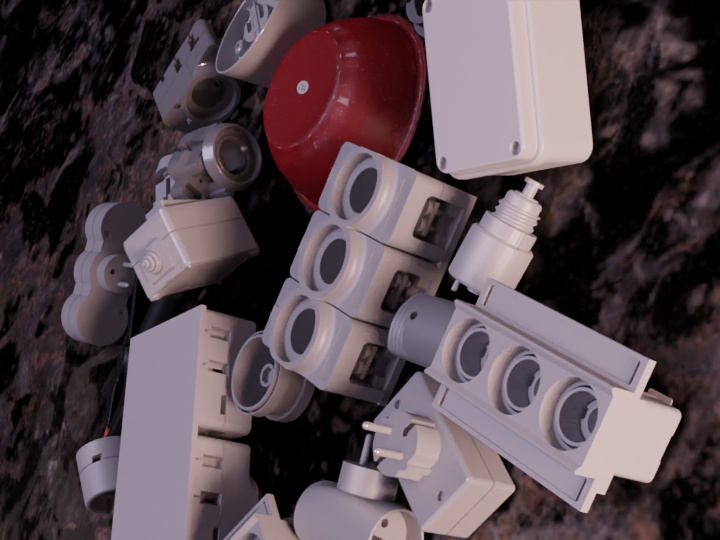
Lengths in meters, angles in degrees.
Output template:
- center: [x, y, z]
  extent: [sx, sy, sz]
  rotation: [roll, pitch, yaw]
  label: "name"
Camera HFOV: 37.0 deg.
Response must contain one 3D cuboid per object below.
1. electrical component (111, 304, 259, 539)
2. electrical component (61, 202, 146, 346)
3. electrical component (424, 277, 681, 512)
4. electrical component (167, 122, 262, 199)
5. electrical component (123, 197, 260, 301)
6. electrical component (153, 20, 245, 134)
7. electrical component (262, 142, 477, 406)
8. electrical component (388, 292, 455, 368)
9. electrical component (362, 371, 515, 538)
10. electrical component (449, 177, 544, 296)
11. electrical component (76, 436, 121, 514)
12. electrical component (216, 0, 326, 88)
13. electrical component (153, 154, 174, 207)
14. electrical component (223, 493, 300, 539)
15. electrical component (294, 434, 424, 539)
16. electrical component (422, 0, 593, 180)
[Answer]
- center: [-0.131, 0.134, 0.820]
  extent: [0.105, 0.060, 0.186]
  rotation: [-24, 57, 45]
  label: "electrical component"
- center: [-0.231, 0.003, 1.010]
  extent: [0.074, 0.052, 0.138]
  rotation: [4, 78, 52]
  label: "electrical component"
- center: [0.099, 0.063, 0.558]
  extent: [0.121, 0.063, 0.078]
  rotation: [31, 100, 53]
  label: "electrical component"
- center: [-0.119, -0.091, 0.903]
  extent: [0.057, 0.058, 0.078]
  rotation: [-13, 45, 45]
  label: "electrical component"
- center: [-0.141, -0.020, 0.859]
  extent: [0.062, 0.096, 0.061]
  rotation: [-36, 77, 38]
  label: "electrical component"
- center: [-0.141, -0.169, 0.972]
  extent: [0.089, 0.050, 0.055]
  rotation: [-53, 40, 23]
  label: "electrical component"
- center: [0.000, 0.000, 0.711]
  extent: [0.089, 0.062, 0.150]
  rotation: [31, 100, 53]
  label: "electrical component"
- center: [0.049, 0.039, 0.648]
  extent: [0.081, 0.043, 0.043]
  rotation: [16, 88, 53]
  label: "electrical component"
- center: [0.033, 0.102, 0.614]
  extent: [0.047, 0.076, 0.083]
  rotation: [-51, 41, 25]
  label: "electrical component"
- center: [0.084, -0.018, 0.631]
  extent: [0.040, 0.040, 0.078]
  rotation: [42, 108, 51]
  label: "electrical component"
- center: [-0.209, 0.174, 0.909]
  extent: [0.055, 0.055, 0.047]
  rotation: [-43, 49, 33]
  label: "electrical component"
- center: [-0.076, -0.199, 0.891]
  extent: [0.099, 0.064, 0.099]
  rotation: [-25, 56, 44]
  label: "electrical component"
- center: [-0.157, -0.070, 0.955]
  extent: [0.066, 0.048, 0.055]
  rotation: [-20, 67, 46]
  label: "electrical component"
- center: [-0.073, 0.217, 0.709]
  extent: [0.121, 0.063, 0.078]
  rotation: [-49, 42, 27]
  label: "electrical component"
- center: [0.003, 0.141, 0.661]
  extent: [0.077, 0.044, 0.079]
  rotation: [6, 80, 53]
  label: "electrical component"
- center: [0.085, -0.113, 0.630]
  extent: [0.078, 0.057, 0.113]
  rotation: [-6, 89, 51]
  label: "electrical component"
